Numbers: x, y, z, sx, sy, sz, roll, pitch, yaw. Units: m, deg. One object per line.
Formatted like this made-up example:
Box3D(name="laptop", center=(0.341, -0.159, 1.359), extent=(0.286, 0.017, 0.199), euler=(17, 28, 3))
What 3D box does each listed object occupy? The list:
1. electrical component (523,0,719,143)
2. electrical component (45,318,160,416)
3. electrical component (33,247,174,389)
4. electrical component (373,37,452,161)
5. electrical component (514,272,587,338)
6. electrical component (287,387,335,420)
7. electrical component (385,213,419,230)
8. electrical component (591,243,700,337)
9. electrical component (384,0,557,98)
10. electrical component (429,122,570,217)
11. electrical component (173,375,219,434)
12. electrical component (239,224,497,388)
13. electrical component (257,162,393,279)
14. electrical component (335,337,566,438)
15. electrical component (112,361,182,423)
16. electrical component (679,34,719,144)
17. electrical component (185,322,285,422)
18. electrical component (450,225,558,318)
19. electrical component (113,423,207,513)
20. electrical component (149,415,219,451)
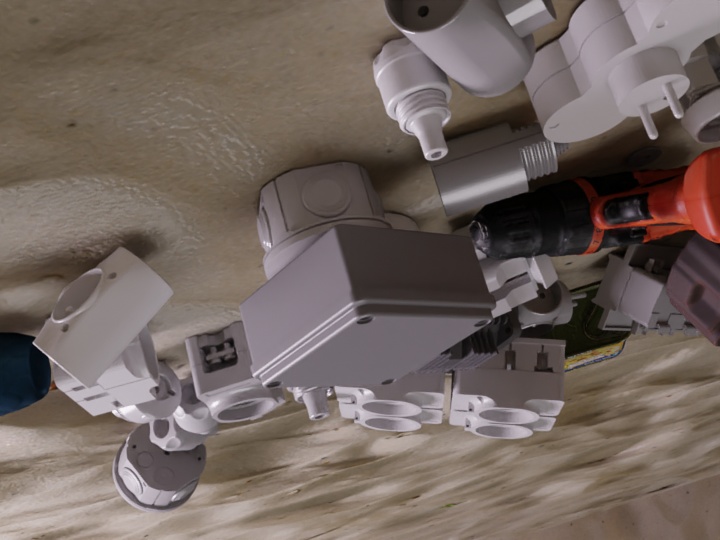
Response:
Box3D(name="electrical component", center=(0.142, -0.103, 0.543), extent=(0.052, 0.073, 0.138), euler=(-2, 154, -31))
Box3D(name="electrical component", center=(-0.175, 0.062, 0.752), extent=(0.056, 0.050, 0.089), euler=(-15, 158, -2))
Box3D(name="electrical component", center=(-0.163, 0.025, 0.661), extent=(0.044, 0.077, 0.079), euler=(47, 165, -28))
Box3D(name="electrical component", center=(0.029, -0.083, 0.529), extent=(0.035, 0.061, 0.035), euler=(-14, 158, -6))
Box3D(name="electrical component", center=(0.153, 0.031, 0.910), extent=(0.079, 0.044, 0.077), euler=(-8, 157, -18))
Box3D(name="electrical component", center=(-0.041, 0.095, 0.907), extent=(0.048, 0.062, 0.048), euler=(-14, 158, -6))
Box3D(name="electrical component", center=(0.000, 0.000, 0.738), extent=(0.099, 0.064, 0.099), euler=(-24, 154, -13))
Box3D(name="electrical component", center=(0.267, 0.021, 0.925), extent=(0.121, 0.063, 0.078), euler=(4, 110, -41))
Box3D(name="electrical component", center=(0.062, -0.120, 0.485), extent=(0.079, 0.044, 0.077), euler=(-25, 157, 21))
Box3D(name="electrical component", center=(0.084, -0.064, 0.636), extent=(0.081, 0.043, 0.043), euler=(-17, 158, 4))
Box3D(name="electrical component", center=(-0.137, 0.118, 0.914), extent=(0.043, 0.043, 0.062), euler=(-14, 146, -6))
Box3D(name="electrical component", center=(0.003, 0.024, 0.633), extent=(0.109, 0.056, 0.109), euler=(4, 151, -40))
Box3D(name="electrical component", center=(-0.022, -0.025, 0.647), extent=(0.080, 0.051, 0.080), euler=(-14, 158, -6))
Box3D(name="electrical component", center=(0.076, 0.100, 0.923), extent=(0.186, 0.060, 0.105), euler=(3, 158, 4))
Box3D(name="electrical component", center=(-0.176, 0.101, 0.857), extent=(0.048, 0.048, 0.062), euler=(5, 156, -42))
Box3D(name="electrical component", center=(0.197, -0.105, 0.601), extent=(0.066, 0.055, 0.048), euler=(-16, 158, -1))
Box3D(name="electrical component", center=(-0.097, 0.085, 0.855), extent=(0.050, 0.055, 0.089), euler=(-18, 158, 5))
Box3D(name="electrical component", center=(0.105, -0.006, 0.767), extent=(0.057, 0.058, 0.078), euler=(-24, 133, 8))
Box3D(name="electrical component", center=(-0.183, 0.177, 0.987), extent=(0.080, 0.080, 0.051), euler=(-4, 150, -28))
Box3D(name="electrical component", center=(-0.155, 0.140, 0.963), extent=(0.043, 0.043, 0.062), euler=(-30, 156, 32))
